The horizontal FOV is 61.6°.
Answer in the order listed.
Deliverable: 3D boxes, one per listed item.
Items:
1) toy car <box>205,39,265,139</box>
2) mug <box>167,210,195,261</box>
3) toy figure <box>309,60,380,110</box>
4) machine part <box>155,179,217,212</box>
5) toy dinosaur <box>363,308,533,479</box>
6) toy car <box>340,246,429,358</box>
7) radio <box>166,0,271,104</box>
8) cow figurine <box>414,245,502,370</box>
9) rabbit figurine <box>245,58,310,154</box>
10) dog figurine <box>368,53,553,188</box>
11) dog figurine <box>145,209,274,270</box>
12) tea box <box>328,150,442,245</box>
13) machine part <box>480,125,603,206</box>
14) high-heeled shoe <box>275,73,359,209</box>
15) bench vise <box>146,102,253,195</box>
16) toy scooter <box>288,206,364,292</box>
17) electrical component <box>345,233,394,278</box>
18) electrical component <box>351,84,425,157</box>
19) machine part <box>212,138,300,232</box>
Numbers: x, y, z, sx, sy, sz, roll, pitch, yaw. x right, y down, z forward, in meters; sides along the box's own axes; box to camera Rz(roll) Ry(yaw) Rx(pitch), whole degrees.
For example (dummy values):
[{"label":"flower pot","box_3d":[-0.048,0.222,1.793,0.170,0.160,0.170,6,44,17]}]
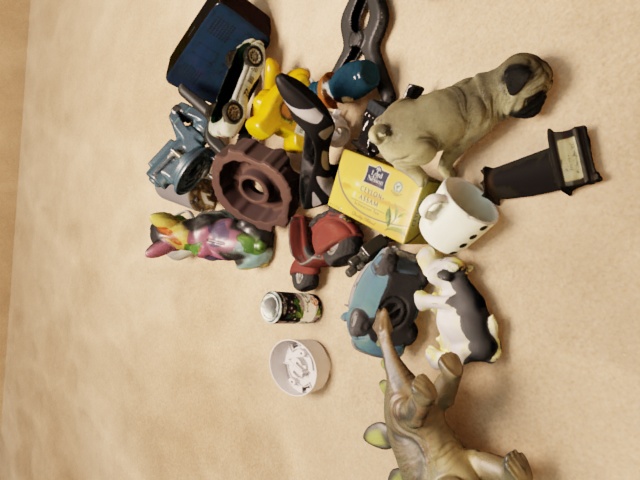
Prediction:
[{"label":"toy car","box_3d":[-0.157,-0.285,1.012,0.074,0.056,0.201,9,77,45]},{"label":"mug","box_3d":[-0.298,-0.016,1.228,0.107,0.080,0.109,-16,73,33]},{"label":"toy figure","box_3d":[0.029,-0.242,0.860,0.155,0.057,0.064,-4,46,53]},{"label":"machine part","box_3d":[-0.311,-0.117,1.240,0.244,0.079,0.079,20,103,46]},{"label":"toy dinosaur","box_3d":[0.167,0.307,0.682,0.471,0.105,0.198,66,150,16]},{"label":"toy car","box_3d":[0.088,0.086,0.797,0.103,0.109,0.161,18,93,63]},{"label":"radio","box_3d":[-0.207,-0.388,1.096,0.229,0.131,0.073,-35,43,41]},{"label":"cow figurine","box_3d":[0.183,0.083,0.718,0.098,0.068,0.167,-16,80,40]},{"label":"rabbit figurine","box_3d":[-0.083,-0.245,0.985,0.173,0.122,0.162,17,98,65]},{"label":"dog figurine","box_3d":[0.173,-0.167,0.671,0.190,0.172,0.121,-42,70,45]},{"label":"dog figurine","box_3d":[-0.222,-0.003,1.042,0.192,0.219,0.108,23,108,45]},{"label":"tea box","box_3d":[0.099,-0.067,0.813,0.170,0.068,0.098,29,110,44]},{"label":"machine part","box_3d":[0.266,-0.085,0.662,0.139,0.039,0.084,-20,82,42]},{"label":"high-heeled shoe","box_3d":[-0.032,-0.144,0.842,0.145,0.248,0.086,-39,46,13]},{"label":"bench vise","box_3d":[-0.227,-0.164,1.110,0.241,0.223,0.129,38,158,5]},{"label":"toy scooter","box_3d":[-0.002,-0.003,0.915,0.184,0.075,0.135,-38,58,43]},{"label":"electrical component","box_3d":[0.080,0.021,0.832,0.021,0.094,0.063,49,159,18]},{"label":"electrical component","box_3d":[0.105,-0.182,0.804,0.048,0.075,0.119,45,126,36]},{"label":"machine part","box_3d":[-0.114,-0.099,0.973,0.180,0.056,0.179,18,136,18]}]
